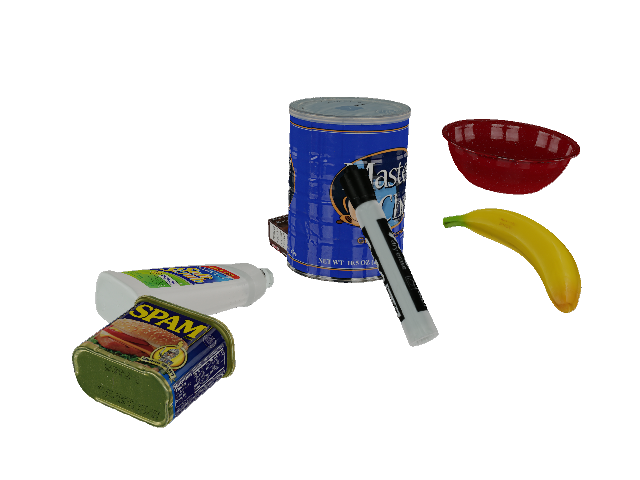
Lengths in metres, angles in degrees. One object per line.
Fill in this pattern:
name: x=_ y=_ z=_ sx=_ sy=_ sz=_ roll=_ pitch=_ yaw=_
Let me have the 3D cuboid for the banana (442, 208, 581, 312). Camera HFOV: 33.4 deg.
banana: x=0.206 y=0.012 z=1.067 sx=0.069 sy=0.037 sz=0.198 roll=-34 pitch=37 yaw=-13

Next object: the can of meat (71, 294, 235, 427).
can of meat: x=-0.133 y=0.095 z=0.850 sx=0.102 sy=0.057 sz=0.083 roll=17 pitch=33 yaw=27

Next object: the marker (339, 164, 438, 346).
marker: x=0.040 y=0.007 z=0.656 sx=0.020 sy=0.121 sz=0.020 roll=-20 pitch=-19 yaw=-7

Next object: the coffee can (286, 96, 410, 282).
coffee can: x=0.023 y=-0.046 z=0.914 sx=0.103 sy=0.140 sz=0.103 roll=1 pitch=16 yaw=-1

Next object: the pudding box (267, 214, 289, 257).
pudding box: x=0.008 y=-0.006 z=1.252 sx=0.113 sy=0.039 sz=0.090 roll=-18 pitch=31 yaw=-28

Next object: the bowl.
bowl: x=0.220 y=-0.095 z=1.258 sx=0.162 sy=0.055 sz=0.162 roll=4 pitch=23 yaw=-2

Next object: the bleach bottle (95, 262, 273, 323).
bleach bottle: x=-0.171 y=0.066 z=1.445 sx=0.250 sy=0.068 sz=0.103 roll=-10 pitch=25 yaw=-44
